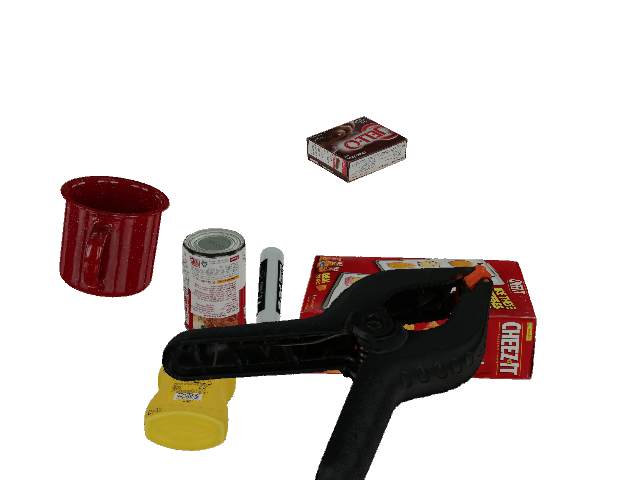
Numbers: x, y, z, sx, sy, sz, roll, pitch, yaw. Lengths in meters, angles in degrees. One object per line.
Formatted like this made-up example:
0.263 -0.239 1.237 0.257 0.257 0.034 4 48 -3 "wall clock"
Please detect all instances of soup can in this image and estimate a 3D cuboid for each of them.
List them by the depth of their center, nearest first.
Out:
-0.114 0.046 1.153 0.068 0.102 0.068 1 25 -1 "soup can"

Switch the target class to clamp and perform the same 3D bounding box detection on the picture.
0.026 0.060 0.500 0.171 0.039 0.120 -20 47 -26 "clamp"

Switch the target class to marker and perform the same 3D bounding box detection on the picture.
-0.038 0.046 0.796 0.020 0.020 0.121 0 34 0 "marker"

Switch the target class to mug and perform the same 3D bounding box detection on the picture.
-0.184 0.002 0.922 0.093 0.081 0.117 10 21 -4 "mug"

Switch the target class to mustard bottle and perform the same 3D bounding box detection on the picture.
-0.154 0.180 1.312 0.096 0.058 0.191 2 25 1 "mustard bottle"

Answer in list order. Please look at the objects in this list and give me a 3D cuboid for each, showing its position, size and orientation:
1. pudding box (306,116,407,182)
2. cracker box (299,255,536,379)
0.051 -0.128 1.485 0.113 0.039 0.090 -26 41 -32 "pudding box"
0.092 0.073 1.041 0.214 0.072 0.164 2 18 4 "cracker box"
